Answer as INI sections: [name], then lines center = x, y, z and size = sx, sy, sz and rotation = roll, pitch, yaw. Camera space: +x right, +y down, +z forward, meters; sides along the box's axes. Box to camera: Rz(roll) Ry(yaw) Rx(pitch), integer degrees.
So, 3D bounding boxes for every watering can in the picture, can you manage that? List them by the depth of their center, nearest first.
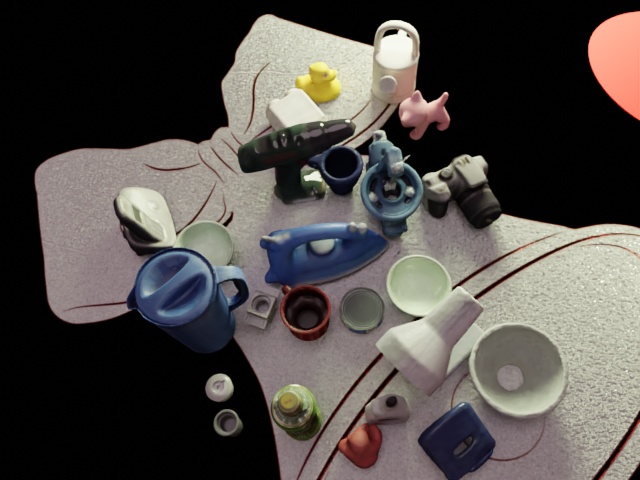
[watering can]
center = 0.164, -0.387, 1.236
size = 0.101, 0.194, 0.173
rotation = -8, 65, 0

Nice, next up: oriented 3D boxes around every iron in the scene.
[iron]
center = 0.010, 0.004, 1.097
size = 0.258, 0.141, 0.118
rotation = -11, 65, -2

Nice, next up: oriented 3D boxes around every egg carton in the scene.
[egg carton]
center = -0.049, -0.263, 1.261
size = 0.107, 0.069, 0.150
rotation = -35, 68, -12

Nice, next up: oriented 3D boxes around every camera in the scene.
[camera]
center = 0.290, -0.090, 1.145
size = 0.143, 0.101, 0.136
rotation = -24, 66, -7

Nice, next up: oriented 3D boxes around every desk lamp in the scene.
[desk lamp]
center = 0.195, 0.169, 0.971
size = 0.203, 0.214, 0.117
rotation = -41, 69, -14

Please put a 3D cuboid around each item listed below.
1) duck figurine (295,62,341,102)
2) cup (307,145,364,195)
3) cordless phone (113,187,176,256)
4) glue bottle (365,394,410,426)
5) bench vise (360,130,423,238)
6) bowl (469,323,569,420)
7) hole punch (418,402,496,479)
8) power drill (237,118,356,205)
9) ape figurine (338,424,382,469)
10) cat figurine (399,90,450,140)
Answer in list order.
[duck figurine]
center = -0.006, -0.366, 1.296
size = 0.104, 0.086, 0.077
rotation = 3, 66, 5
[cup]
center = 0.031, -0.136, 1.185
size = 0.117, 0.095, 0.092
rotation = 10, 67, 8
[cordless phone]
center = -0.358, -0.060, 1.124
size = 0.094, 0.185, 0.147
rotation = -23, 66, -7
[glue bottle]
center = 0.114, 0.278, 0.948
size = 0.078, 0.173, 0.037
rotation = -8, 65, 0
[bench vise]
center = 0.122, -0.132, 1.109
size = 0.121, 0.220, 0.207
rotation = -25, 66, -8
[bowl]
center = 0.342, 0.235, 1.008
size = 0.167, 0.075, 0.167
rotation = -1, 65, 3
[hole punch]
center = 0.233, 0.338, 0.959
size = 0.109, 0.091, 0.101
rotation = -37, 68, -12
[power drill]
center = -0.040, -0.156, 1.136
size = 0.229, 0.208, 0.075
rotation = -11, 65, -1
[ape figurine]
center = 0.069, 0.345, 0.966
size = 0.078, 0.092, 0.076
rotation = -7, 65, 1
[cat figurine]
center = 0.219, -0.276, 1.224
size = 0.128, 0.118, 0.067
rotation = -24, 66, -7
